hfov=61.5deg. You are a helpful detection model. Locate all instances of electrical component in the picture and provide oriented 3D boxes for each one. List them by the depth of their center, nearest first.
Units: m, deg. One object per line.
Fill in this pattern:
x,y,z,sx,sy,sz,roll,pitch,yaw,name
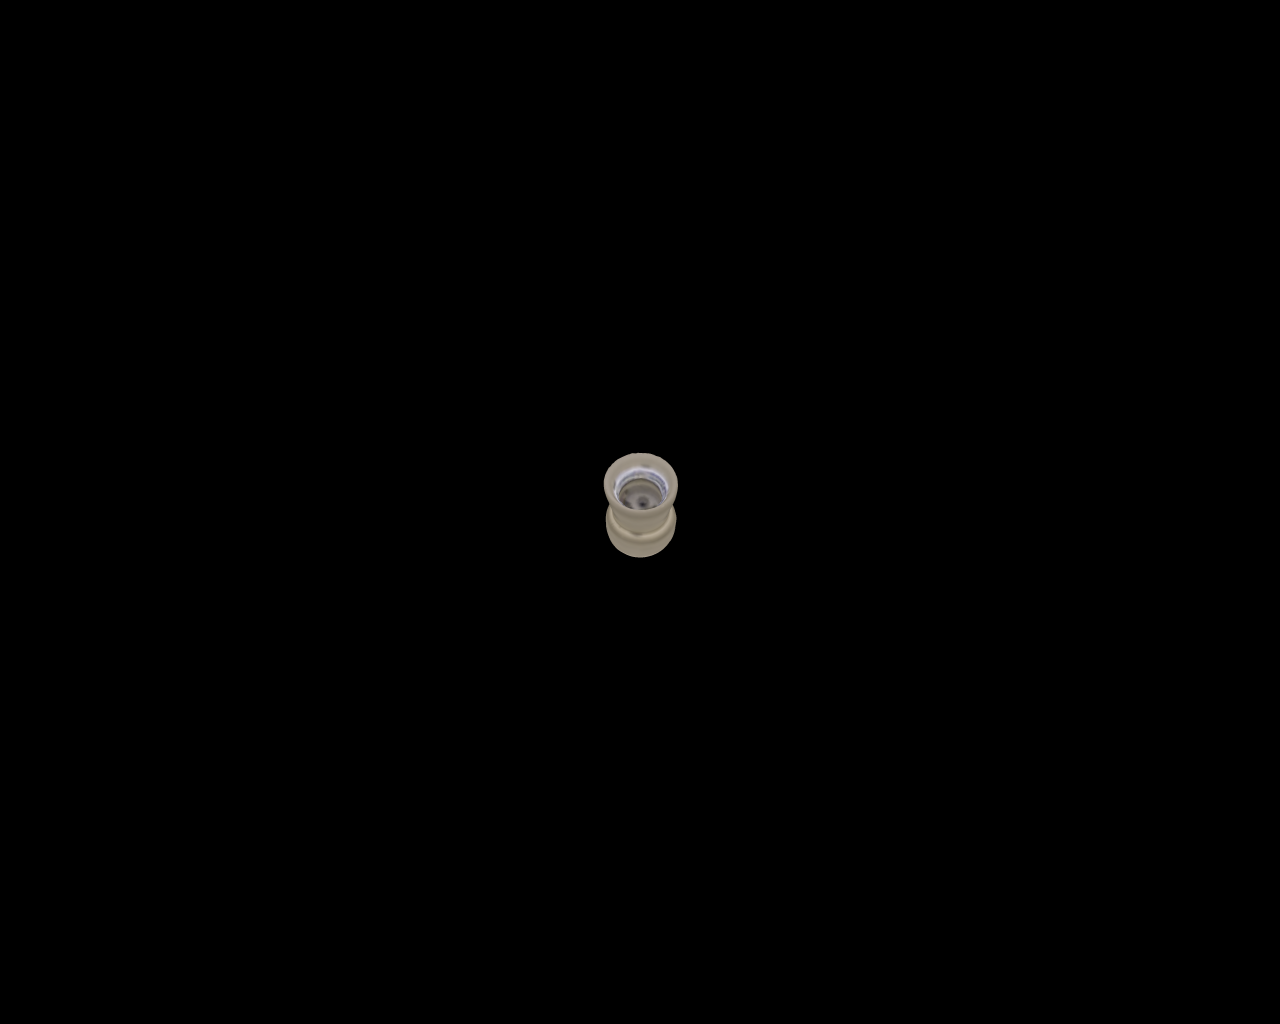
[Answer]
0.001,-0.003,0.650,0.045,0.045,0.055,0,-34,0,electrical component
